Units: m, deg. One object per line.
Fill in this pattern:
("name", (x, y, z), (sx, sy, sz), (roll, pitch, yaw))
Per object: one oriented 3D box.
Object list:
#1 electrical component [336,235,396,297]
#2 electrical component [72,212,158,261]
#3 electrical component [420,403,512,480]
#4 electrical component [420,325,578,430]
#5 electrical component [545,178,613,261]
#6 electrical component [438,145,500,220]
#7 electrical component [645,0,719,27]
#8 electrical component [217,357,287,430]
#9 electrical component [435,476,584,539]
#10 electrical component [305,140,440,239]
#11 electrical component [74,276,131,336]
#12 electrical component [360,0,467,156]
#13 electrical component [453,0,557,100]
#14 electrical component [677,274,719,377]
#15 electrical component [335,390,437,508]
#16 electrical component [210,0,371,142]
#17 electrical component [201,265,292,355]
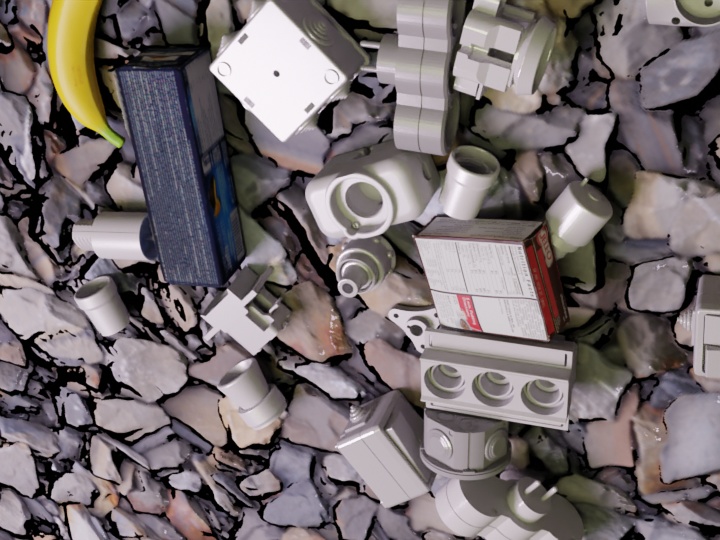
("electrical component", (0.000, 0.000, 0.897), (0.048, 0.062, 0.048), (10, 122, 16))
("electrical component", (-0.224, -0.031, 0.979), (0.081, 0.043, 0.043), (2, 120, 21))
("electrical component", (0.092, 0.142, 0.936), (0.080, 0.080, 0.051), (8, 117, 18))
("electrical component", (0.117, 0.083, 0.900), (0.121, 0.063, 0.078), (7, 122, 18))
("electrical component", (0.160, -0.033, 0.827), (0.040, 0.040, 0.078), (35, 126, -1))
("electrical component", (0.083, -0.067, 0.838), (0.040, 0.040, 0.046), (24, 130, 7))
("electrical component", (0.225, -0.202, 0.696), (0.077, 0.044, 0.079), (0, 119, 22))
("electrical component", (-0.102, 0.118, 1.019), (0.045, 0.045, 0.055), (-26, 108, 32))
("electrical component", (0.143, 0.208, 0.950), (0.138, 0.052, 0.073), (23, 130, -22))
("electrical component", (0.009, -0.063, 0.857), (0.095, 0.059, 0.053), (-13, 114, 28))
("electrical component", (-0.245, 0.035, 1.031), (0.040, 0.040, 0.046), (-10, 121, 26))
("electrical component", (0.035, -0.154, 0.796), (0.074, 0.052, 0.138), (10, 123, 16))
("electrical component", (0.104, -0.157, 0.764), (0.057, 0.058, 0.078), (21, 125, 13))
("electrical component", (0.288, 0.046, 0.810), (0.096, 0.061, 0.061), (4, 120, 20))
("electrical component", (0.028, 0.156, 0.980), (0.061, 0.061, 0.096), (-29, 106, 33))
("electrical component", (-0.056, -0.159, 0.831), (0.100, 0.048, 0.100), (45, 125, -8))
("electrical component", (-0.101, 0.039, 0.973), (0.064, 0.042, 0.081), (43, 126, -9))
